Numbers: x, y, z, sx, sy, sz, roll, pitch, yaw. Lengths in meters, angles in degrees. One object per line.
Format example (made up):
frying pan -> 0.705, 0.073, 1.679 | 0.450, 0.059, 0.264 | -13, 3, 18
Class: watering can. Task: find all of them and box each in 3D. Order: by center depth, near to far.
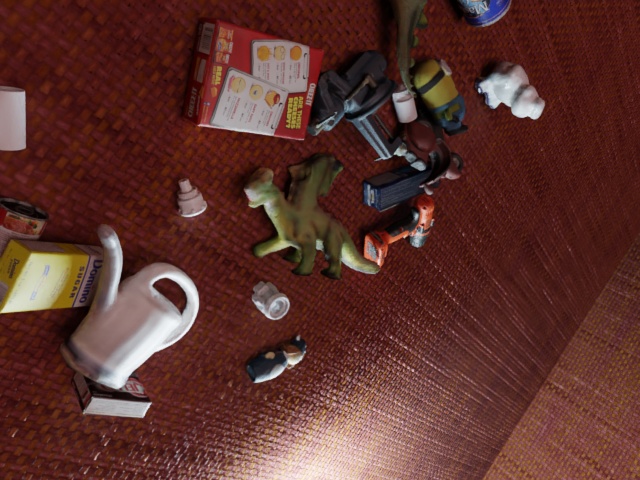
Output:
watering can -> -0.320, 0.117, 0.828 | 0.226, 0.105, 0.341 | -49, 152, -13

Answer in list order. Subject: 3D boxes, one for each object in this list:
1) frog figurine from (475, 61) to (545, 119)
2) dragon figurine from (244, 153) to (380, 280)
frog figurine -> 0.484, -0.368, 1.262 | 0.124, 0.161, 0.134 | -44, 133, -16
dragon figurine -> 0.003, -0.053, 1.053 | 0.409, 0.123, 0.242 | 7, 98, -43
